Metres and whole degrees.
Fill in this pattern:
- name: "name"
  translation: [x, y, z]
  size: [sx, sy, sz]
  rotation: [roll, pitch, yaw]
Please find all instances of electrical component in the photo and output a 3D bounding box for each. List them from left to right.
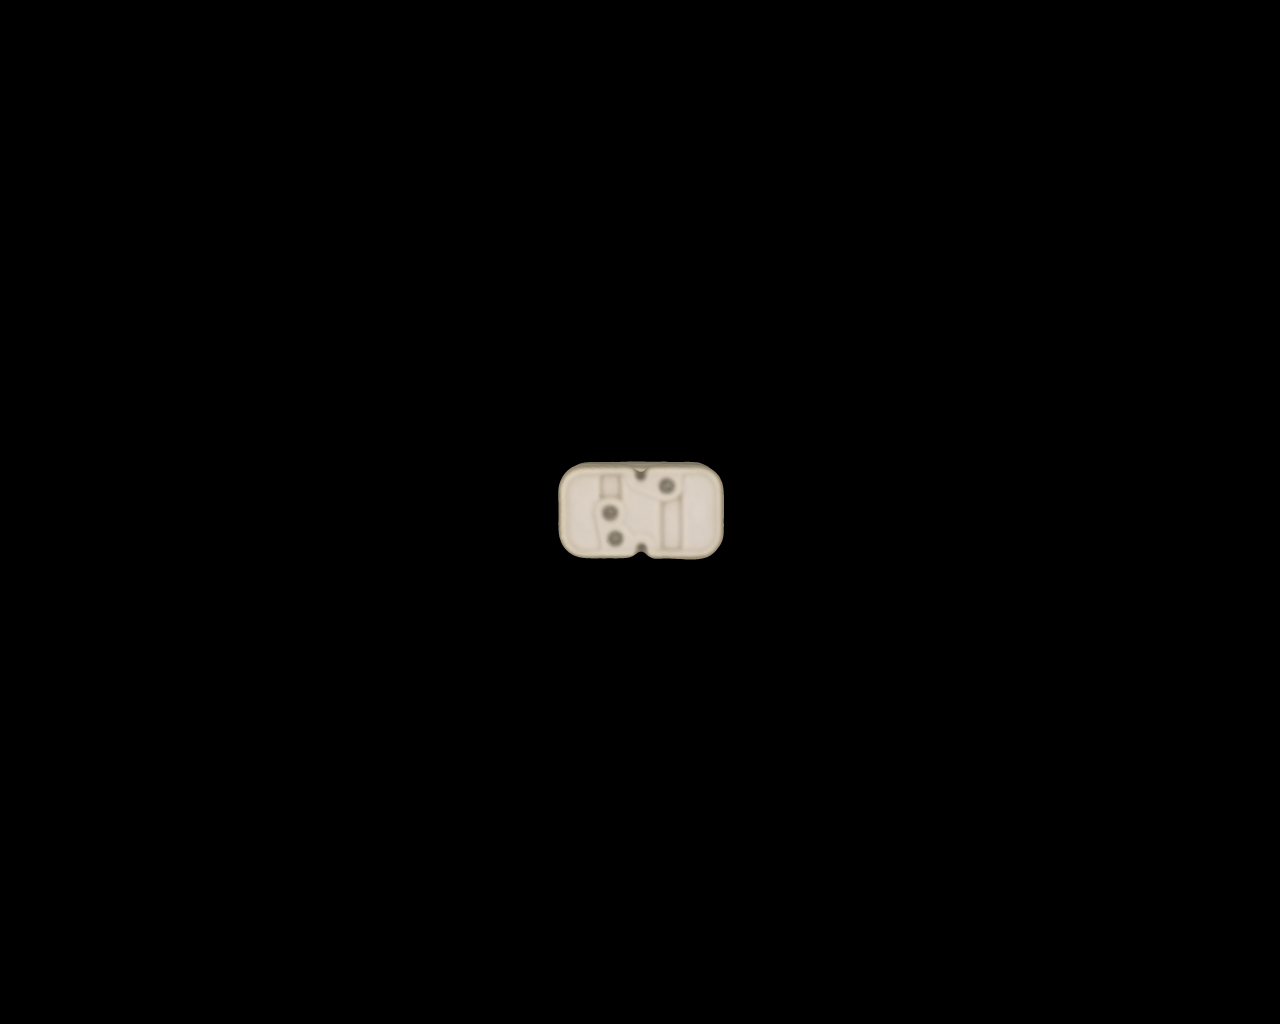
- name: "electrical component"
  translation: [0.001, -0.003, 0.650]
  size: [0.095, 0.053, 0.059]
  rotation: [0, 5, 0]
